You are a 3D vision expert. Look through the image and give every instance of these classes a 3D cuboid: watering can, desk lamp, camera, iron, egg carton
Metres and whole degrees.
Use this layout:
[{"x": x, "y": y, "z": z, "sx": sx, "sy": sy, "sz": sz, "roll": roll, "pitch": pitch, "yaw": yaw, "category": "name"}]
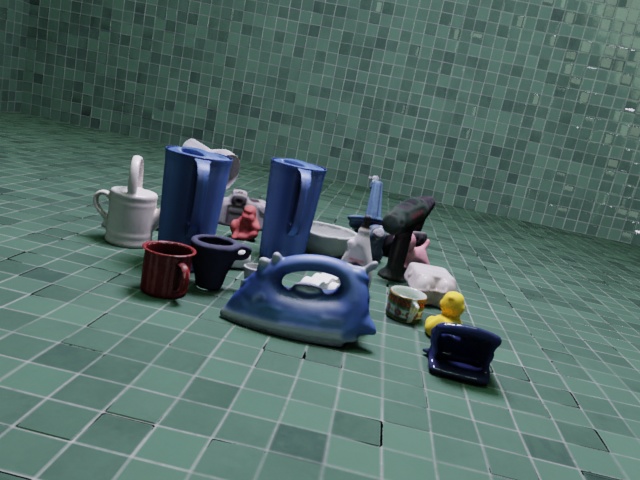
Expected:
[{"x": -0.399, "y": -0.087, "z": 1.251, "sx": 0.173, "sy": 0.194, "sz": 0.100, "roll": 4, "pitch": 14, "yaw": -31, "category": "watering can"}, {"x": -0.342, "y": -0.175, "z": 1.650, "sx": 0.202, "sy": 0.213, "sz": 0.118, "roll": 19, "pitch": 14, "yaw": 29, "category": "desk lamp"}, {"x": -0.224, "y": -0.097, "z": 1.676, "sx": 0.143, "sy": 0.101, "sz": 0.136, "roll": 9, "pitch": 13, "yaw": -12, "category": "camera"}, {"x": -0.028, "y": 0.084, "z": 0.957, "sx": 0.258, "sy": 0.141, "sz": 0.118, "roll": 10, "pitch": 13, "yaw": -7, "category": "iron"}, {"x": 0.248, "y": 0.101, "z": 1.304, "sx": 0.107, "sy": 0.069, "sz": 0.150, "roll": 11, "pitch": 12, "yaw": -5, "category": "egg carton"}]

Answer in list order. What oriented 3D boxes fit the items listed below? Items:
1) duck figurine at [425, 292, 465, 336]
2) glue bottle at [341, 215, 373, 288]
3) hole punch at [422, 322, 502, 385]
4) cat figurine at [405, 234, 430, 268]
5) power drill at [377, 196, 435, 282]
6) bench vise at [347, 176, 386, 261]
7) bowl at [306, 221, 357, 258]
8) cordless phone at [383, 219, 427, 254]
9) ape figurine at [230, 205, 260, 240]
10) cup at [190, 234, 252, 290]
[{"x": 0.244, "y": 0.141, "z": 1.085, "sx": 0.077, "sy": 0.086, "sz": 0.105, "roll": 19, "pitch": 14, "yaw": 29, "category": "duck figurine"}, {"x": 0.083, "y": 0.030, "z": 1.223, "sx": 0.078, "sy": 0.173, "sz": 0.037, "roll": 13, "pitch": 13, "yaw": 7, "category": "glue bottle"}, {"x": 0.229, "y": 0.169, "z": 0.931, "sx": 0.108, "sy": 0.091, "sz": 0.101, "roll": 13, "pitch": 12, "yaw": 6, "category": "hole punch"}, {"x": 0.245, "y": 0.018, "z": 1.556, "sx": 0.128, "sy": 0.118, "sz": 0.067, "roll": 5, "pitch": 14, "yaw": -26, "category": "cat figurine"}, {"x": 0.215, "y": -0.008, "z": 1.432, "sx": 0.075, "sy": 0.208, "sz": 0.230, "roll": 18, "pitch": 14, "yaw": 28, "category": "power drill"}, {"x": 0.157, "y": -0.062, "z": 1.596, "sx": 0.122, "sy": 0.220, "sz": 0.206, "roll": 5, "pitch": 14, "yaw": -28, "category": "bench vise"}, {"x": 0.014, "y": 0.005, "z": 1.500, "sx": 0.167, "sy": 0.075, "sz": 0.167, "roll": 11, "pitch": 12, "yaw": -2, "category": "bowl"}, {"x": 0.251, "y": -0.040, "z": 1.666, "sx": 0.148, "sy": 0.185, "sz": 0.093, "roll": 1, "pitch": 16, "yaw": -41, "category": "cordless phone"}, {"x": -0.191, "y": -0.047, "z": 1.503, "sx": 0.077, "sy": 0.092, "sz": 0.076, "roll": 16, "pitch": 13, "yaw": 21, "category": "ape figurine"}, {"x": -0.191, "y": 0.045, "z": 1.084, "sx": 0.118, "sy": 0.095, "sz": 0.091, "roll": 6, "pitch": 14, "yaw": -25, "category": "cup"}]
